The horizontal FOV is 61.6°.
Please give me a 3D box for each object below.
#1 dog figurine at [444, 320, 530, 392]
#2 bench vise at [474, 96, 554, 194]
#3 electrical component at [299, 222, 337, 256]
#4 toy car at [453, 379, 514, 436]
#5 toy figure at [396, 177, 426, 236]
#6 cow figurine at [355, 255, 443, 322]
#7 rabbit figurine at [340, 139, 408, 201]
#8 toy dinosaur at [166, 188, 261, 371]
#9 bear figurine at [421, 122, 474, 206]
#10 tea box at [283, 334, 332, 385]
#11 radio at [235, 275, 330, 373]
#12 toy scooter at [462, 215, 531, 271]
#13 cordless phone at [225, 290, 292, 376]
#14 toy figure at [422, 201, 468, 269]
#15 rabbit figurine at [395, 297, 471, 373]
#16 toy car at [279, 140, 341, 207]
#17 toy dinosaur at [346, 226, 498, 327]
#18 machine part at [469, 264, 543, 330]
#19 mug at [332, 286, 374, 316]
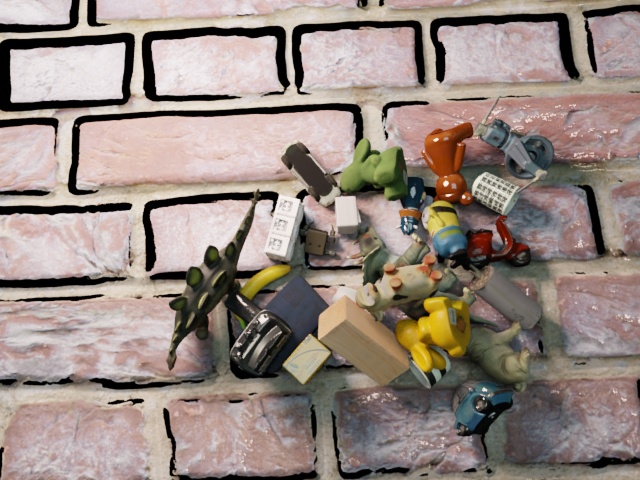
[{"bbox_3d":[0.379,0.275,1.264,0.191,0.121,0.172,-6,52,-2],"label":"dog figurine"},{"bbox_3d":[0.494,-0.219,1.330,0.223,0.241,0.129,33,117,-19],"label":"bench vise"},{"bbox_3d":[-0.004,-0.004,1.378,0.102,0.045,0.078,7,107,5],"label":"electrical component"},{"bbox_3d":[0.367,0.380,1.257,0.109,0.161,0.103,7,34,-35],"label":"toy car"},{"bbox_3d":[0.236,-0.085,1.381,0.058,0.064,0.154,13,82,-35],"label":"toy figure"},{"bbox_3d":[0.173,0.113,1.216,0.195,0.127,0.086,-13,47,-7],"label":"cow figurine"},{"bbox_3d":[0.127,-0.180,1.372,0.170,0.121,0.159,-10,65,25],"label":"rabbit figurine"},{"bbox_3d":[-0.254,0.094,1.284,0.105,0.198,0.471,26,82,3],"label":"toy dinosaur"},{"bbox_3d":[0.340,-0.188,1.384,0.132,0.120,0.195,-34,109,-46],"label":"bear figurine"},{"bbox_3d":[-0.026,0.278,1.253,0.068,0.169,0.098,41,84,11],"label":"tea box"},{"bbox_3d":[-0.086,0.209,1.320,0.131,0.073,0.229,42,84,8],"label":"radio"},{"bbox_3d":[0.432,0.005,1.350,0.184,0.075,0.135,-5,75,-1],"label":"toy scooter"},{"bbox_3d":[-0.173,0.213,1.255,0.184,0.088,0.146,34,82,19],"label":"cordless phone"},{"bbox_3d":[0.314,-0.017,1.325,0.089,0.082,0.180,-4,48,-20],"label":"toy figure"},{"bbox_3d":[0.253,0.216,1.227,0.173,0.122,0.162,-16,77,38],"label":"rabbit figurine"},{"bbox_3d":[-0.027,-0.176,1.408,0.073,0.056,0.202,-40,79,-1],"label":"toy car"},{"bbox_3d":[0.237,0.121,1.315,0.192,0.131,0.405,-42,88,10],"label":"toy dinosaur"},{"bbox_3d":[0.449,0.140,1.297,0.243,0.079,0.079,39,81,-10],"label":"machine part"},{"bbox_3d":[0.079,0.171,1.325,0.107,0.080,0.109,32,85,18],"label":"mug"}]
